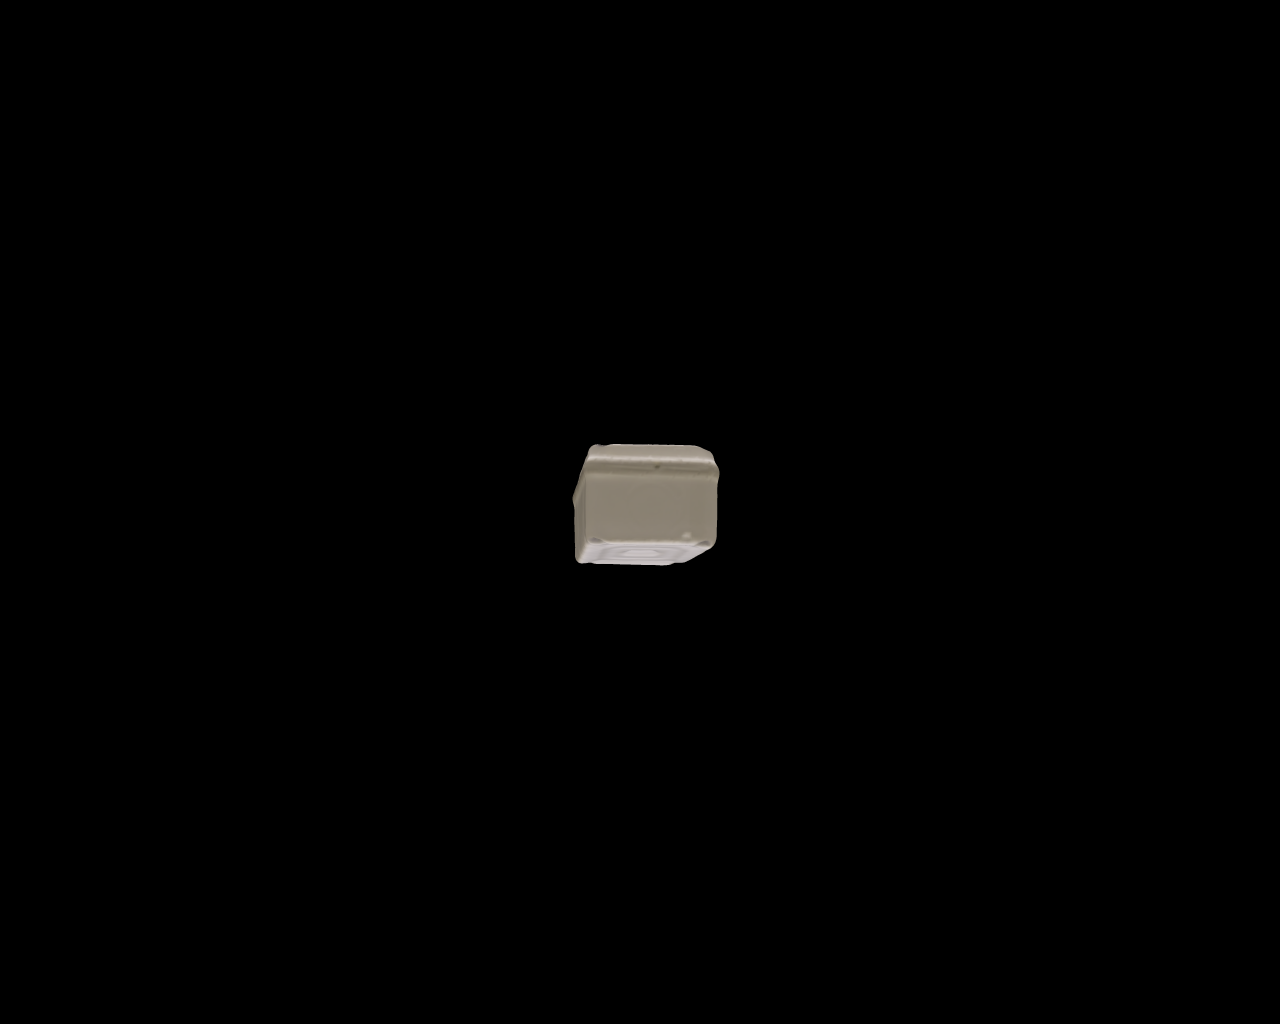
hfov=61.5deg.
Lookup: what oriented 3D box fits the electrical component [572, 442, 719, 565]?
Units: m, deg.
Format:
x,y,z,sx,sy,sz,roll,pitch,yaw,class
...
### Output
x,y,z,sx,sy,sz,roll,pitch,yaw,class
0.001,-0.003,0.650,0.078,0.057,0.113,1,-9,-7,electrical component
